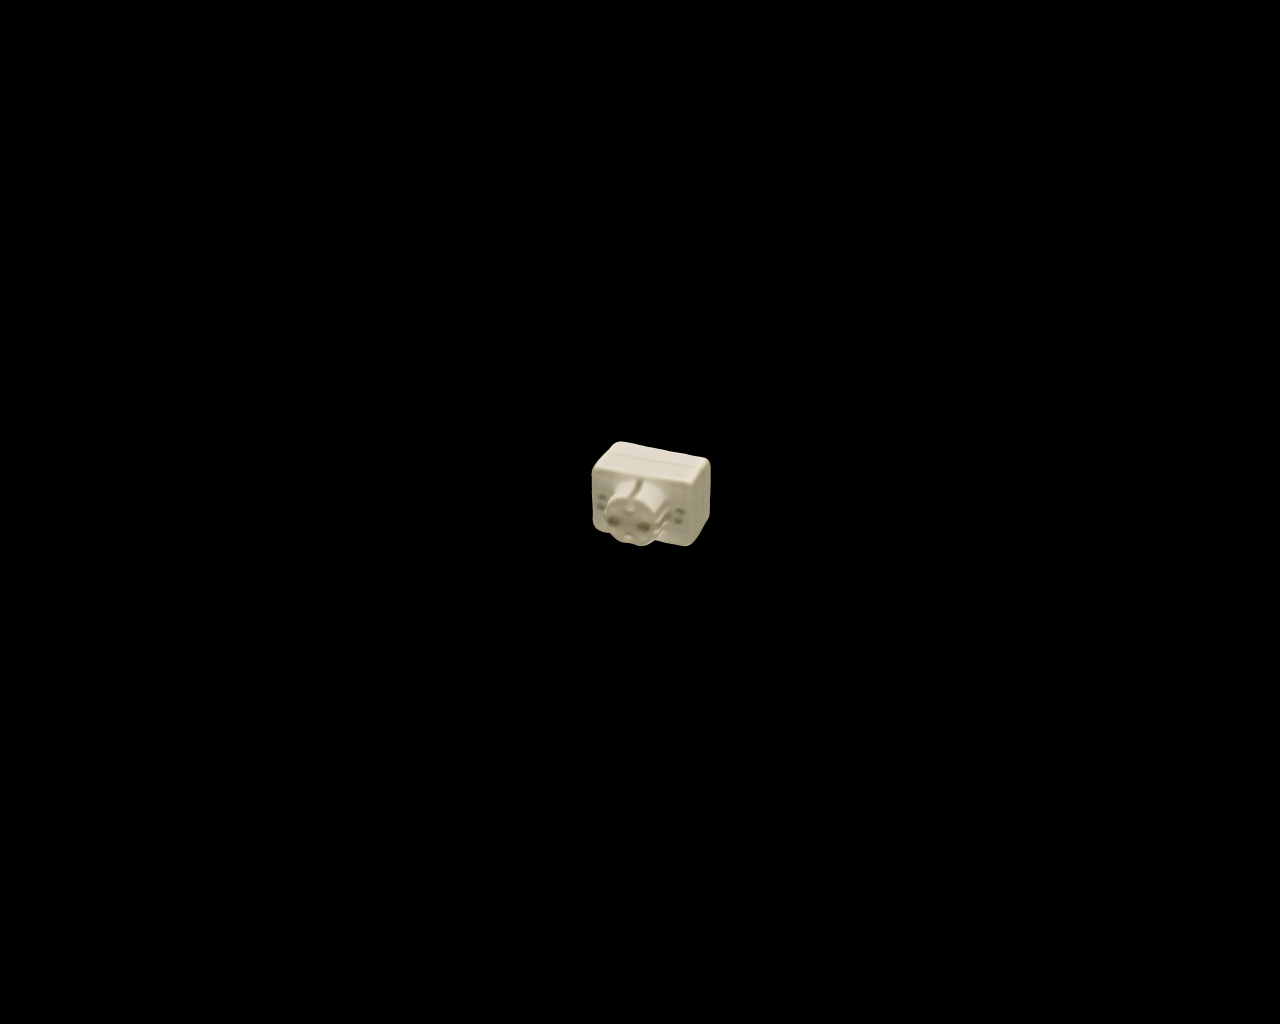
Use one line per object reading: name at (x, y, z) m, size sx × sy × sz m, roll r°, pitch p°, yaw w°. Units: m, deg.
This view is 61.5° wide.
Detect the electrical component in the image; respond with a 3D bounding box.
electrical component at (0.001, -0.003, 0.650) m, size 0.066 × 0.047 × 0.077 m, roll 11°, pitch 32°, yaw 18°
